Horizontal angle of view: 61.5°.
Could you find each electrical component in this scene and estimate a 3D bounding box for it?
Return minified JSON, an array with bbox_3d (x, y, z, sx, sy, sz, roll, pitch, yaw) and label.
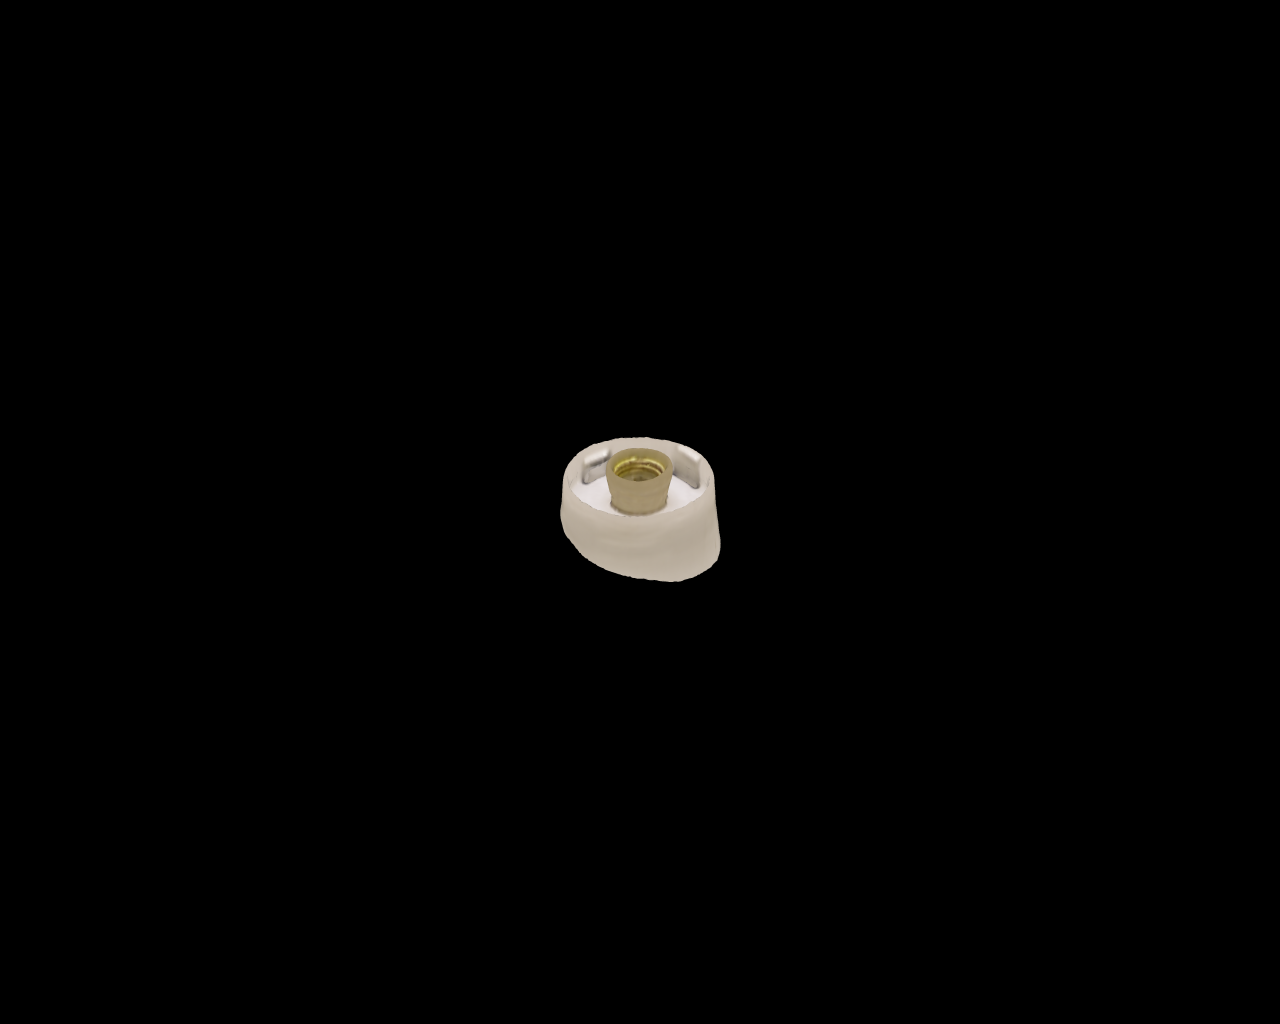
[{"bbox_3d":[0.001,-0.003,0.650,0.099,0.064,0.099,0,34,0],"label":"electrical component"}]
